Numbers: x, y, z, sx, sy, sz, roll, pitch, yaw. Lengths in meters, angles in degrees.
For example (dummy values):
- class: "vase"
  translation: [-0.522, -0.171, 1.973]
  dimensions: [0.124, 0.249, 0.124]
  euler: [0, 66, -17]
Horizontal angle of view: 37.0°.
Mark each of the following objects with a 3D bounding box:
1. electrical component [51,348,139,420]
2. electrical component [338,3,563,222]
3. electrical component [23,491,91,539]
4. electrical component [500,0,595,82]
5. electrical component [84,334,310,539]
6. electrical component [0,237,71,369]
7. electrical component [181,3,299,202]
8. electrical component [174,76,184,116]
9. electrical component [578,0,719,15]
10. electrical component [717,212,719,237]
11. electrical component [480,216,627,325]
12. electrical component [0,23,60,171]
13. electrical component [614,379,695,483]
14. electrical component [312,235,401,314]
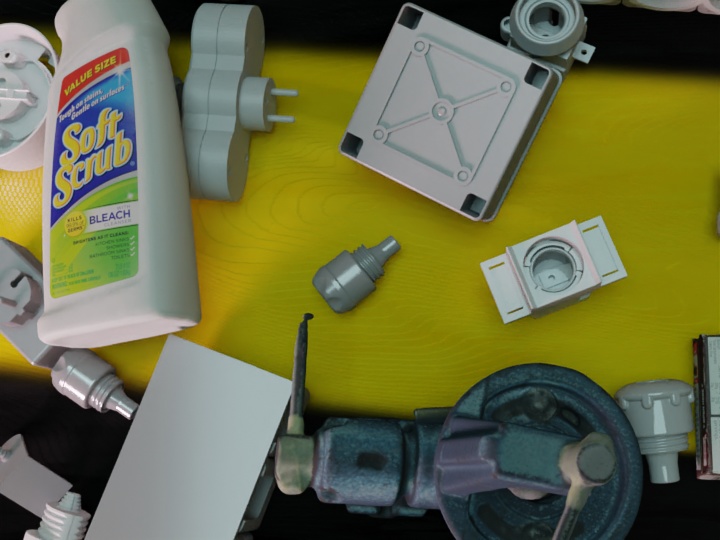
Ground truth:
- class: "electrical component"
  translation: [-0.175, 0.079, 0.723]
  dimensions: [0.061, 0.035, 0.035]
  euler: [33, 85, 11]
- class: "electrical component"
  translation: [0.059, -0.101, 0.699]
  dimensions: [0.109, 0.056, 0.108]
  euler: [28, 101, 12]
- class: "electrical component"
  translation: [-0.199, 0.185, 0.701]
  dimensions: [0.043, 0.043, 0.081]
  euler: [15, 81, 11]
- class: "electrical component"
  translation: [0.124, -0.158, 0.715]
  dimensions: [0.066, 0.055, 0.048]
  euler: [25, 84, 12]
- class: "electrical component"
  translation: [-0.102, 0.129, 0.688]
  dimensions: [0.089, 0.061, 0.150]
  euler: [20, 82, 11]
- class: "electrical component"
  translation: [-0.231, 0.020, 0.721]
  dimensions: [0.083, 0.075, 0.047]
  euler: [42, 87, 13]
- class: "electrical component"
  translation: [-0.079, -0.114, 0.737]
  dimensions: [0.074, 0.052, 0.138]
  euler: [5, 80, 9]
- class: "electrical component"
  translation: [-0.154, -0.122, 0.754]
  dimensions: [0.055, 0.045, 0.045]
  euler: [24, 83, 12]
- class: "electrical component"
  translation: [0.201, -0.208, 0.696]
  dimensions: [0.150, 0.089, 0.061]
  euler: [8, 80, 10]
- class: "electrical component"
  translation: [0.248, -0.045, 0.684]
  dimensions: [0.040, 0.040, 0.046]
  euler: [3, 73, 9]
- class: "electrical component"
  translation: [0.122, 0.003, 0.680]
  dimensions: [0.081, 0.064, 0.042]
  euler: [-21, 75, 4]
- class: "electrical component"
  translation: [-0.247, -0.119, 0.757]
  dimensions: [0.099, 0.064, 0.099]
  euler: [-2, 79, 8]
- class: "electrical component"
  translation: [0.184, 0.099, 0.663]
  dimensions: [0.048, 0.048, 0.062]
  euler: [-7, 85, 7]
- class: "electrical component"
  translation: [0.000, 0.000, 0.713]
  dimensions: [0.061, 0.035, 0.035]
  euler: [-38, 76, -3]
